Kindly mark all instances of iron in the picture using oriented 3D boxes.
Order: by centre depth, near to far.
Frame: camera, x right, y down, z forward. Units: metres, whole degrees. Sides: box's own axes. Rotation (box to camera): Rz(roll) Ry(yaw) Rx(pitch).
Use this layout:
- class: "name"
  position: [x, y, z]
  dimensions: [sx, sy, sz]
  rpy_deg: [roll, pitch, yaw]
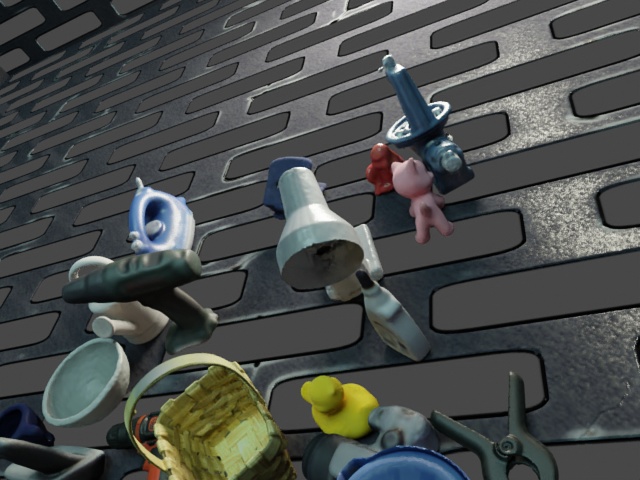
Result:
- class: "iron"
  position: [-0.348, -0.014, 1.188]
  dimensions: [0.118, 0.142, 0.258]
  rpy_deg: [-24, 41, 12]

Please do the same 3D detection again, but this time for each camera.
- class: "camera"
  position: [0.050, 0.259, 0.677]
  dimensions: [0.136, 0.101, 0.143]
  rpy_deg: [8, 55, 39]

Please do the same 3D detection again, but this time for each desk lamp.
- class: "desk lamp"
  position: [0.008, 0.003, 0.870]
  dimensions: [0.118, 0.214, 0.203]
  rpy_deg: [-26, 41, 11]

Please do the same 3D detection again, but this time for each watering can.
- class: "watering can"
  position: [-0.369, 0.105, 1.044]
  dimensions: [0.101, 0.195, 0.172]
  rpy_deg: [-38, 40, -4]

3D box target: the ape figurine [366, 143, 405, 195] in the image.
- class: "ape figurine"
  position: [0.117, -0.133, 1.025]
  dimensions: [0.076, 0.092, 0.077]
  rpy_deg: [-48, 42, -16]

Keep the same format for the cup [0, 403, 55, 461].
- class: "cup"
  position: [-0.492, 0.339, 0.975]
  dimensions: [0.117, 0.095, 0.092]
  rpy_deg: [-10, 46, 27]

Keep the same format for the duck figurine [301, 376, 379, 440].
- class: "duck figurine"
  position: [0.022, 0.213, 0.754]
  dimensions: [0.104, 0.086, 0.077]
  rpy_deg: [4, 53, 37]

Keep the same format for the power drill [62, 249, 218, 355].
- class: "power drill"
  position: [-0.282, 0.105, 0.972]
  dimensions: [0.229, 0.209, 0.075]
  rpy_deg: [-24, 41, 13]

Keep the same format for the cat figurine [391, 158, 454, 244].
- class: "cat figurine"
  position: [0.158, -0.076, 0.920]
  dimensions: [0.067, 0.118, 0.127]
  rpy_deg: [-23, 41, 13]

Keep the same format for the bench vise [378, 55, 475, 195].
- class: "bench vise"
  position: [0.179, -0.198, 0.945]
  dimensions: [0.121, 0.220, 0.206]
  rpy_deg: [-42, 40, -8]

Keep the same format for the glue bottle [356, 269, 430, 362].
- class: "glue bottle"
  position: [0.087, 0.094, 0.757]
  dimensions: [0.037, 0.174, 0.077]
  rpy_deg: [-48, 41, -15]

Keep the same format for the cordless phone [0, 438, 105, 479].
- class: "cordless phone"
  position: [-0.440, 0.332, 0.875]
  dimensions: [0.147, 0.186, 0.094]
  rpy_deg: [-9, 47, 28]

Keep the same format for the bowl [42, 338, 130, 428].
- class: "bowl"
  position: [-0.394, 0.259, 1.002]
  dimensions: [0.167, 0.075, 0.167]
  rpy_deg: [-19, 42, 18]

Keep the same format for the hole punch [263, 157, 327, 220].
- class: "hole punch"
  position: [-0.055, -0.099, 1.110]
  dimensions: [0.108, 0.091, 0.101]
  rpy_deg: [2, 52, 36]
